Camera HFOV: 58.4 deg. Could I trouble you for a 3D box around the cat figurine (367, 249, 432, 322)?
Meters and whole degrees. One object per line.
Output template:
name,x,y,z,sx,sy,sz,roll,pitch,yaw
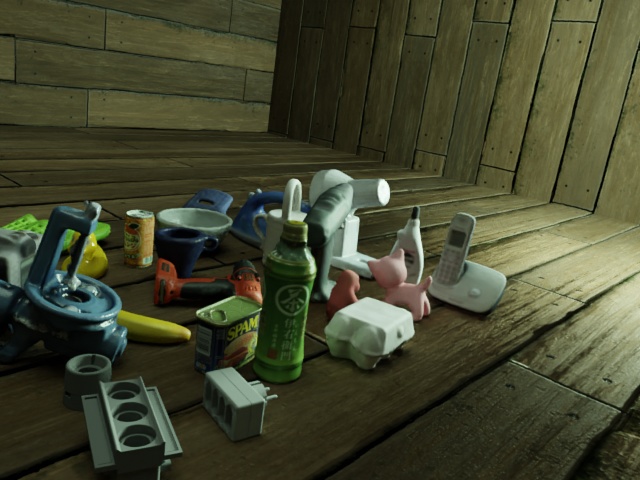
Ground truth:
cat figurine,0.151,0.078,1.084,0.127,0.118,0.067,16,18,25

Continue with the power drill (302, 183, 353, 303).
power drill,0.010,0.004,1.106,0.075,0.208,0.230,12,16,12

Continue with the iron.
iron,-0.112,-0.056,1.374,0.257,0.141,0.119,17,18,28

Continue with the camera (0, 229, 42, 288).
camera,-0.537,0.025,0.951,0.137,0.101,0.143,8,16,-1

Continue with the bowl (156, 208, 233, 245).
bowl,-0.281,-0.017,1.275,0.167,0.075,0.167,8,16,-2

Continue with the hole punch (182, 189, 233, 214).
hole punch,-0.285,-0.077,1.452,0.108,0.091,0.101,14,17,19

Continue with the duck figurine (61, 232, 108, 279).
duck figurine,-0.429,0.021,1.047,0.077,0.086,0.104,9,16,4

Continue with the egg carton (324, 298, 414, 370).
egg carton,0.081,0.145,0.905,0.107,0.069,0.151,17,18,29

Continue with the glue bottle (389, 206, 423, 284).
glue bottle,0.193,0.010,1.242,0.078,0.173,0.037,10,16,6

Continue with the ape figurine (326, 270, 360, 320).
ape figurine,0.048,0.098,1.012,0.076,0.092,0.077,-3,19,-33

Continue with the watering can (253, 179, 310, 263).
watering can,-0.057,-0.034,1.231,0.173,0.194,0.101,6,16,-9

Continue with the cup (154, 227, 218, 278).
cup,-0.255,0.031,1.086,0.118,0.095,0.091,2,17,-22

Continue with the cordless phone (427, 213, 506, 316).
cordless phone,0.303,0.047,1.147,0.147,0.185,0.094,19,19,33

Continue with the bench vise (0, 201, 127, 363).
bench vise,-0.351,0.055,0.726,0.208,0.220,0.121,1,17,-23

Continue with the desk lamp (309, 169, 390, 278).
desk lamp,0.072,-0.046,1.301,0.202,0.213,0.118,18,19,32
